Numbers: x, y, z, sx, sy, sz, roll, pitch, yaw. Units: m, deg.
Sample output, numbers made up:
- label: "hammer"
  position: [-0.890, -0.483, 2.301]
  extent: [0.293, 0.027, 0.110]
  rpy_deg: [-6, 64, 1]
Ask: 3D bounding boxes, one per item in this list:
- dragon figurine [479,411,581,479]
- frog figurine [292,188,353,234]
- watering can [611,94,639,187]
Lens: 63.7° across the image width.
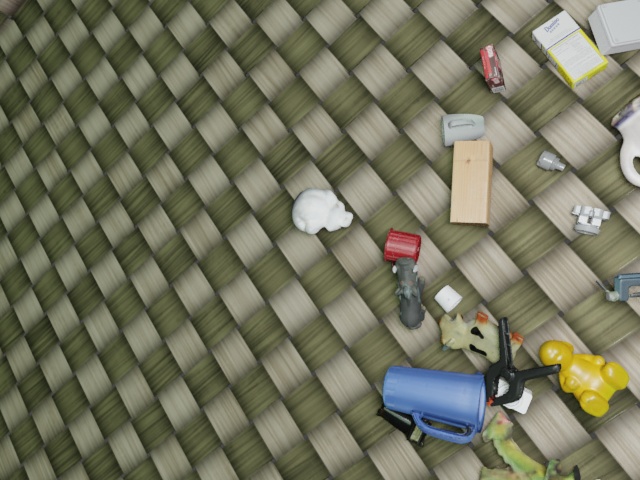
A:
- label: "dragon figurine"
  position: [0.481, 0.615, 1.196]
  extent: [0.241, 0.122, 0.414]
  rpy_deg: [-17, 75, 37]
- label: "frog figurine"
  position: [0.004, -0.073, 1.445]
  extent: [0.161, 0.120, 0.138]
  rpy_deg: [29, 76, 33]
- label: "watering can"
  position: [0.820, -0.264, 1.145]
  extent: [0.345, 0.103, 0.227]
  rpy_deg: [-36, 71, 14]
